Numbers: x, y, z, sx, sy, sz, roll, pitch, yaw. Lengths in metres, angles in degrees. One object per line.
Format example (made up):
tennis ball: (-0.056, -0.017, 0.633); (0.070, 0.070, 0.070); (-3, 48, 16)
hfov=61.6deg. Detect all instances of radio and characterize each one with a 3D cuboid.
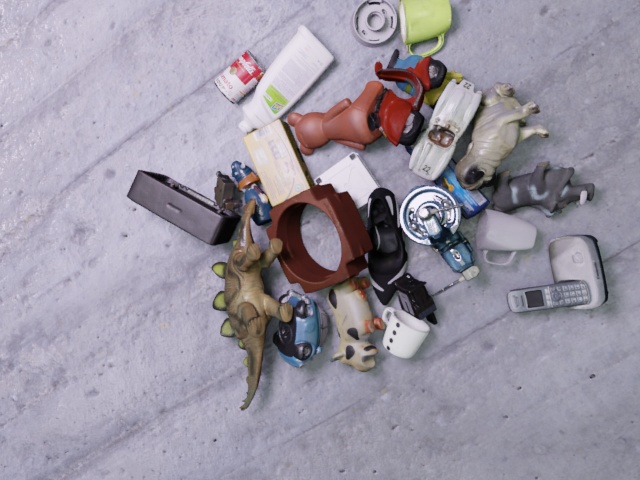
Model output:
radio: (-0.297, -0.072, 1.196); (0.230, 0.131, 0.073); (30, 98, 9)

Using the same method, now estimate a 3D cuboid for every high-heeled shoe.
high-heeled shoe: (0.132, 0.018, 1.102); (0.086, 0.145, 0.248); (-2, 91, 13)

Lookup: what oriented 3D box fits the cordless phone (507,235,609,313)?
cordless phone: (0.460, 0.070, 1.068); (0.184, 0.088, 0.146); (-12, 91, 17)

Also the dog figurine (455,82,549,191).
dog figurine: (0.319, -0.201, 1.054); (0.190, 0.172, 0.121); (-39, 125, 8)

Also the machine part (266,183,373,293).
machine part: (-0.002, -0.003, 1.122); (0.201, 0.087, 0.201); (-25, 87, 41)

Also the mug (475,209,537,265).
mug: (0.376, -0.002, 1.082); (0.107, 0.081, 0.109); (7, 89, 4)

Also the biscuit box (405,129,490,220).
biscuit box: (0.261, -0.134, 1.108); (0.059, 0.063, 0.202); (-40, 85, 11)

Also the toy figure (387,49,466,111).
toy figure: (0.219, -0.320, 1.099); (0.180, 0.082, 0.089); (24, 114, 4)

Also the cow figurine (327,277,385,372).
cow figurine: (0.069, 0.186, 1.150); (0.127, 0.085, 0.195); (-26, 77, 35)

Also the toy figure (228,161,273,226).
toy figure: (-0.154, -0.107, 1.202); (0.064, 0.058, 0.154); (-26, 85, 12)

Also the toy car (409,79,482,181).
toy car: (0.242, -0.212, 1.042); (0.074, 0.056, 0.201); (28, 103, 9)

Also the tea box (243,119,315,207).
tea box: (-0.087, -0.166, 1.178); (0.098, 0.068, 0.169); (-22, 89, 13)

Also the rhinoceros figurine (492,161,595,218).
rhinoceros figurine: (0.440, -0.099, 1.066); (0.190, 0.073, 0.112); (-5, 91, 13)

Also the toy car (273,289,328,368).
toy car: (-0.034, 0.187, 1.169); (0.109, 0.103, 0.161); (13, 100, 49)

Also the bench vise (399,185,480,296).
bench vise: (0.228, -0.016, 1.037); (0.129, 0.240, 0.223); (-22, 78, 15)

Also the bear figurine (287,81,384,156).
bear figurine: (0.040, -0.247, 1.138); (0.196, 0.132, 0.120); (3, 132, 40)

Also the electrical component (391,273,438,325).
electrical component: (0.203, 0.133, 1.123); (0.048, 0.075, 0.119); (-29, 116, -15)

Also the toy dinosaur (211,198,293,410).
toy dinosaur: (-0.151, 0.146, 1.154); (0.199, 0.105, 0.471); (-3, 88, 54)

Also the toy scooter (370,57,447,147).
toy scooter: (0.151, -0.277, 1.038); (0.135, 0.075, 0.183); (24, 90, 10)

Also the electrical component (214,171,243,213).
electrical component: (-0.207, -0.103, 1.196); (0.045, 0.102, 0.078); (1, 112, -29)
